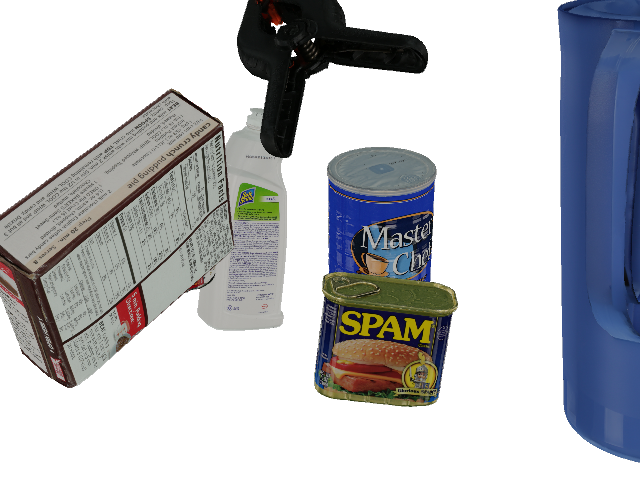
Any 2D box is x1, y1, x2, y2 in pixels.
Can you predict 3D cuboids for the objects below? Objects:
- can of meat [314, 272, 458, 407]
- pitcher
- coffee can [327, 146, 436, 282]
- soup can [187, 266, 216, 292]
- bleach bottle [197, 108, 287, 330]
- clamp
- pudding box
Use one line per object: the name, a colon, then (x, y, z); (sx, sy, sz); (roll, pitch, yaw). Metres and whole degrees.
can of meat: (0.047, 0.076, 0.813); (0.102, 0.084, 0.057); (7, 19, -1)
pitcher: (0.182, -0.006, 0.559); (0.149, 0.243, 0.145); (-4, 18, -9)
coffee can: (0.058, -0.007, 1.031); (0.103, 0.140, 0.103); (0, 27, 0)
soup can: (-0.122, -0.015, 0.896); (0.068, 0.102, 0.068); (1, 28, -1)
bleach bottle: (-0.077, -0.024, 1.217); (0.102, 0.251, 0.068); (-1, 20, -32)
clamp: (-0.001, -0.133, 0.727); (0.120, 0.171, 0.039); (-22, -44, 1)
pudding box: (-0.089, 0.000, 0.475); (0.039, 0.090, 0.113); (32, 58, 23)
